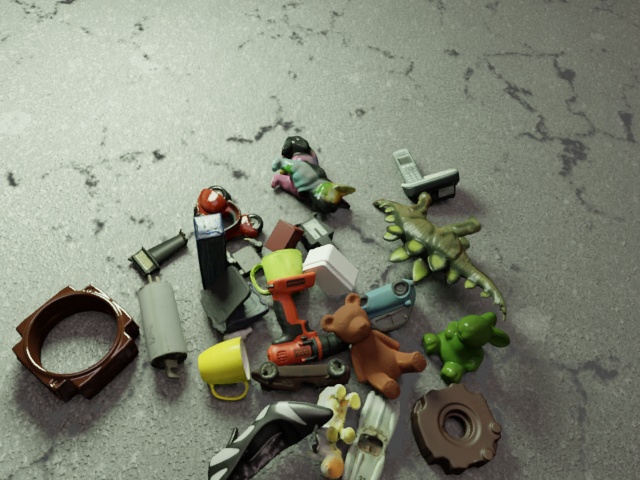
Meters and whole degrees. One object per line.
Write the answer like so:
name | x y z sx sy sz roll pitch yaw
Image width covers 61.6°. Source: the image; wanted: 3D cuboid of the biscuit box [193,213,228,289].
biscuit box | -0.235 0.027 1.165 0.063 0.202 0.059 -10 57 -15

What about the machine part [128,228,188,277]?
machine part | -0.369 0.027 1.250 0.139 0.039 0.084 -39 60 -25

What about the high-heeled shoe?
high-heeled shoe | -0.093 0.383 0.979 0.249 0.086 0.145 -21 31 20

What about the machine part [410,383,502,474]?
machine part | 0.274 0.377 1.085 0.179 0.056 0.179 3 56 -4

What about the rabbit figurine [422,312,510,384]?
rabbit figurine | 0.319 0.215 1.129 0.159 0.170 0.121 -14 61 -15

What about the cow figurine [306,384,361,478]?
cow figurine | 0.016 0.371 1.042 0.068 0.098 0.167 29 59 -26

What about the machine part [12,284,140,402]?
machine part | -0.489 0.203 1.089 0.202 0.087 0.201 35 60 17

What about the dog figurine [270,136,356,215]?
dog figurine | -0.009 -0.159 1.379 0.219 0.108 0.191 22 54 3

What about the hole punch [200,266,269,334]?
hole punch | -0.186 0.137 1.167 0.116 0.092 0.142 -44 49 1

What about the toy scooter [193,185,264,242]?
toy scooter | -0.239 -0.045 1.292 0.184 0.075 0.135 36 60 10

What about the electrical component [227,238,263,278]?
electrical component | -0.176 0.042 1.257 0.102 0.045 0.078 -25 62 -20

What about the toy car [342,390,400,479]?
toy car | 0.101 0.392 1.053 0.074 0.056 0.202 21 57 7

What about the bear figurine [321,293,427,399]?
bear figurine | 0.104 0.210 1.101 0.120 0.132 0.195 -36 99 -23

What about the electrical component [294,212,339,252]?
electrical component | -0.003 -0.004 1.308 0.075 0.047 0.119 -34 67 -25

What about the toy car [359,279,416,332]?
toy car | 0.148 0.152 1.194 0.162 0.109 0.103 -21 79 -9

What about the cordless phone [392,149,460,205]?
cordless phone | 0.278 -0.186 1.437 0.147 0.088 0.184 -18 51 0

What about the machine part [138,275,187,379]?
machine part | -0.333 0.177 1.130 0.079 0.079 0.243 -12 59 -15

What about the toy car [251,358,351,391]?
toy car | -0.038 0.279 1.091 0.202 0.089 0.053 -1 61 -7

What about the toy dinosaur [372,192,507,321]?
toy dinosaur | 0.276 0.018 1.258 0.198 0.104 0.472 -31 46 -26
